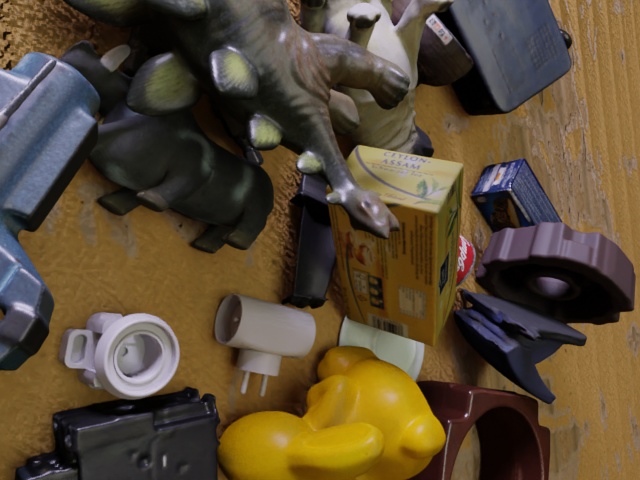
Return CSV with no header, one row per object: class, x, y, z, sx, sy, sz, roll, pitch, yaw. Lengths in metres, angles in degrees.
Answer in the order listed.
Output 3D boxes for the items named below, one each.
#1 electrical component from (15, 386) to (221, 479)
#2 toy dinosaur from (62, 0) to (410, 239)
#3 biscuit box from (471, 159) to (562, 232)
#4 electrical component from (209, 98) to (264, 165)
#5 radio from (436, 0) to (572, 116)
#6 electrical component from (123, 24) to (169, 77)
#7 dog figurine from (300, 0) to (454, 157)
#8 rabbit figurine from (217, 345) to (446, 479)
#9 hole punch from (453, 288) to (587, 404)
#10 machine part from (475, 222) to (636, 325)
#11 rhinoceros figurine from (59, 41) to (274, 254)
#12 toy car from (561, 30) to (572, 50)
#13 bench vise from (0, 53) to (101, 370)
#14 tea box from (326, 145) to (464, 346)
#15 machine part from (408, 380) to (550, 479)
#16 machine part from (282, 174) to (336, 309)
electrical component,-0.136,0.172,0.374,0.134,0.058,0.114,-2,86,-40
toy dinosaur,-0.078,-0.199,0.375,0.198,0.105,0.471,-19,76,-43
biscuit box,0.285,-0.012,0.726,0.202,0.059,0.063,49,58,-24
electrical component,-0.057,-0.126,0.475,0.078,0.045,0.102,-34,107,-6
radio,0.199,-0.271,0.649,0.131,0.073,0.229,-39,110,-11
electrical component,-0.123,-0.167,0.436,0.063,0.021,0.094,21,75,-35
dog figurine,0.041,-0.156,0.537,0.121,0.172,0.190,-12,133,-13
rabbit figurine,0.005,0.175,0.445,0.173,0.162,0.121,-3,100,-21
hole punch,0.221,0.120,0.625,0.116,0.142,0.092,18,102,-21
machine part,0.286,0.043,0.656,0.179,0.179,0.056,38,62,-30
rhinoceros figurine,-0.111,-0.066,0.404,0.190,0.073,0.112,36,67,-31
toy car,0.280,-0.300,0.751,0.202,0.053,0.089,37,85,-29
bench vise,-0.241,-0.031,0.276,0.240,0.129,0.223,28,78,-12
tea box,0.069,0.009,0.481,0.068,0.098,0.169,-54,150,-38
machine part,0.162,0.262,0.588,0.201,0.087,0.201,17,77,-36
machine part,-0.001,-0.002,0.511,0.084,0.039,0.139,29,67,-39
